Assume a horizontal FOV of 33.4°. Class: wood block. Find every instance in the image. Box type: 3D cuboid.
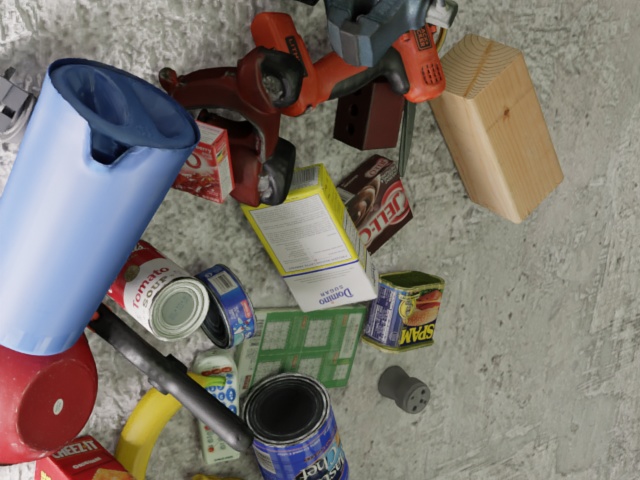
[{"bbox_3d":[0.208,-0.130,1.270,0.090,0.090,0.206,-43,133,-15],"label":"wood block"}]

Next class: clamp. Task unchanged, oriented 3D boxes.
[{"bbox_3d":[-0.145,0.137,1.048,0.210,0.165,0.036,41,80,-8],"label":"clamp"}]

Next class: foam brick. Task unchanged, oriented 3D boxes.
[{"bbox_3d":[0.055,-0.142,1.158,0.051,0.053,0.078,-7,115,-38],"label":"foam brick"}]

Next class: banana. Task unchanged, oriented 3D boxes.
[{"bbox_3d":[-0.179,0.215,1.134,0.198,0.069,0.037,-58,178,-1],"label":"banana"}]

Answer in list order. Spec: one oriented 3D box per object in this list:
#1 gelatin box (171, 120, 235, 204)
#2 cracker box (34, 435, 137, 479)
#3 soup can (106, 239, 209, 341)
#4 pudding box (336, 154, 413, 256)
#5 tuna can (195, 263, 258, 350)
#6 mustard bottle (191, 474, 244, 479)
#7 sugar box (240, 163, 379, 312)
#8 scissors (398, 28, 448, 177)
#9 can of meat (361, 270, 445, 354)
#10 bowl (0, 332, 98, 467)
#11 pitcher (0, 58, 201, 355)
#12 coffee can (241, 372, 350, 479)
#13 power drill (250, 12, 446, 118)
[{"bbox_3d":[-0.127,-0.079,1.000,0.030,0.089,0.073,-56,155,-38],"label":"gelatin box"},{"bbox_3d":[-0.208,0.317,1.051,0.071,0.214,0.164,-6,115,-41],"label":"cracker box"},{"bbox_3d":[-0.161,0.048,1.034,0.068,0.102,0.068,-19,122,-33],"label":"soup can"},{"bbox_3d":[0.049,-0.030,1.219,0.113,0.039,0.090,-40,132,-18],"label":"pudding box"},{"bbox_3d":[-0.102,0.070,1.108,0.033,0.086,0.086,-26,126,-27],"label":"tuna can"},{"bbox_3d":[-0.104,0.334,1.258,0.096,0.058,0.191,-36,131,-10],"label":"mustard bottle"},{"bbox_3d":[-0.008,0.001,1.152,0.176,0.093,0.048,61,24,-43],"label":"sugar box"},{"bbox_3d":[0.091,-0.178,1.179,0.096,0.016,0.202,19,89,-38],"label":"scissors"},{"bbox_3d":[0.104,0.086,1.308,0.101,0.058,0.084,-5,111,-48],"label":"can of meat"},{"bbox_3d":[-0.264,0.147,1.007,0.161,0.055,0.162,-24,123,-44],"label":"bowl"},{"bbox_3d":[-0.210,-0.027,0.919,0.149,0.145,0.243,-5,133,-53],"label":"pitcher"},{"bbox_3d":[-0.026,0.236,1.233,0.102,0.103,0.140,-36,137,-22],"label":"coffee can"},{"bbox_3d":[0.028,-0.212,1.072,0.187,0.057,0.184,-20,94,-23],"label":"power drill"}]
